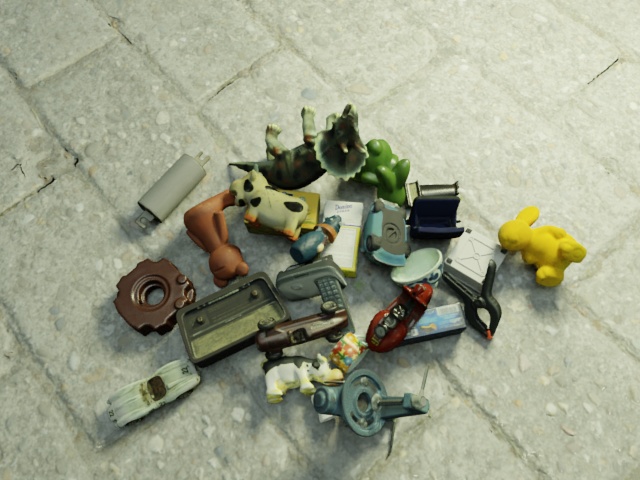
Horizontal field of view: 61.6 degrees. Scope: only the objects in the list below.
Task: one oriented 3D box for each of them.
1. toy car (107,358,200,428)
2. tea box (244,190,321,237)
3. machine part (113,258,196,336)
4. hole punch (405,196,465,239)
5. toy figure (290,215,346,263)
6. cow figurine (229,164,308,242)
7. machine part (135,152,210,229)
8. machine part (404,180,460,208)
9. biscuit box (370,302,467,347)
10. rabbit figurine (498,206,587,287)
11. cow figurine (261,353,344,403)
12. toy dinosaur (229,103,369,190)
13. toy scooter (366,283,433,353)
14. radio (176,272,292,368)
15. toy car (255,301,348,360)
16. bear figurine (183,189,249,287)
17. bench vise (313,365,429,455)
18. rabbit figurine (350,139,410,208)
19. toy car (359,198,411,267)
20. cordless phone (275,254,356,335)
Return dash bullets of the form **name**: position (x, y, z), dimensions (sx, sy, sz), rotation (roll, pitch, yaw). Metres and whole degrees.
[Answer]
- **toy car**: position (-0.352, 0.320, 1.133), dimensions (0.202, 0.056, 0.073), rotation (-27, 68, -9)
- **tea box**: position (-0.087, -0.063, 1.281), dimensions (0.170, 0.068, 0.098), rotation (4, 68, 6)
- **machine part**: position (-0.377, 0.126, 1.219), dimensions (0.179, 0.056, 0.179), rotation (-2, 66, 4)
- **hole punch**: position (0.263, -0.034, 1.223), dimensions (0.142, 0.115, 0.092), rotation (-3, 60, 0)
- **toy figure**: position (-0.004, -0.005, 1.198), dimensions (0.064, 0.057, 0.154), rotation (43, 53, 12)
- **cow figurine**: position (-0.118, -0.087, 1.210), dimensions (0.195, 0.085, 0.127), rotation (23, 78, 14)
- **machine part**: position (-0.363, -0.127, 1.318), dimensions (0.079, 0.079, 0.243), rotation (35, 73, 16)
- **machine part**: position (0.269, -0.115, 1.303), dimensions (0.139, 0.039, 0.084), rotation (-9, 58, 1)
- **biscuit box**: position (0.210, 0.187, 1.159), dimensions (0.203, 0.062, 0.059), rotation (-11, 66, -2)
- **rabbit figurine**: position (0.471, -0.003, 1.183), dimensions (0.173, 0.121, 0.162), rotation (16, 44, -11)
- **cow figurine**: position (-0.038, 0.278, 1.133), dimensions (0.167, 0.068, 0.098), rotation (-12, 60, -4)
- **toy dinosaur**: position (-0.046, -0.188, 1.264), dimensions (0.405, 0.131, 0.192), rotation (-26, 60, 30)
- **toy scooter**: position (0.164, 0.145, 1.073), dimensions (0.184, 0.135, 0.075), rotation (-43, 72, -14)
- **radio**: position (-0.189, 0.172, 1.180), dimensions (0.230, 0.073, 0.131), rotation (-25, 68, -9)
- **toy car**: position (-0.036, 0.191, 1.126), dimensions (0.202, 0.053, 0.089), rotation (-12, 109, -9)
- **bear figurine**: position (-0.226, -0.001, 1.248), dimensions (0.195, 0.120, 0.132), rotation (56, 33, -4)
- **bench vise**: position (0.117, 0.313, 1.011), dimensions (0.223, 0.241, 0.129), rotation (31, 56, -29)
- **rabbit figurine**: position (0.159, -0.151, 1.277), dimensions (0.121, 0.159, 0.170), rotation (-23, 82, -18)
- **toy car**: position (0.137, -0.007, 1.223), dimensions (0.109, 0.103, 0.161), rotation (13, 63, -28)
- **cordless phone**: position (-0.003, 0.135, 1.185), dimensions (0.147, 0.089, 0.184), rotation (-17, 99, 17)
